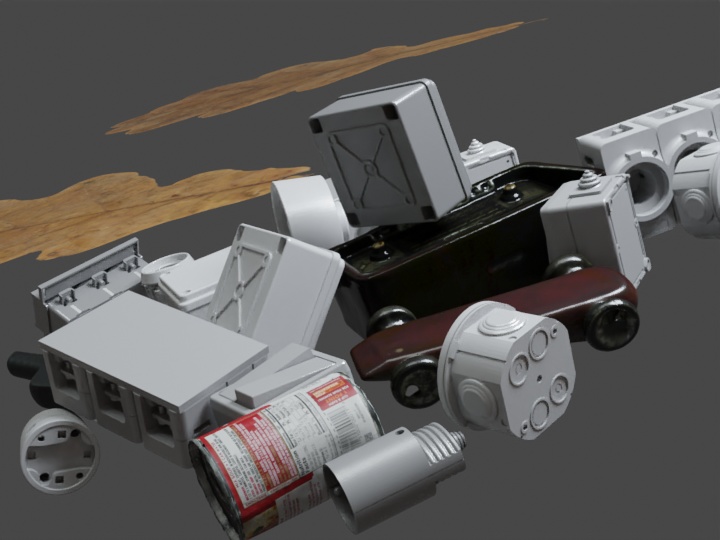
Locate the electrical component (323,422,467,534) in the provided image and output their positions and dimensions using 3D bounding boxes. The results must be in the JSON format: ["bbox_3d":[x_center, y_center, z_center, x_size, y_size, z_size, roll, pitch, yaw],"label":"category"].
[{"bbox_3d":[0.024,0.113,0.615,0.081,0.043,0.043,-23,18,-17],"label":"electrical component"}]

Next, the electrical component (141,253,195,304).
[{"bbox_3d":[-0.188,0.019,1.089,0.078,0.057,0.058,-25,19,-23],"label":"electrical component"}]

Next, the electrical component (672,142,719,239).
[{"bbox_3d":[0.286,-0.061,0.832,0.080,0.080,0.051,-28,15,-30],"label":"electrical component"}]

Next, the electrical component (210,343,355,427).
[{"bbox_3d":[-0.054,0.095,0.717,0.096,0.061,0.062,-27,20,-27],"label":"electrical component"}]

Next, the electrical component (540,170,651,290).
[{"bbox_3d":[0.173,-0.029,0.812,0.061,0.096,0.062,-7,20,32],"label":"electrical component"}]

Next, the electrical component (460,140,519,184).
[{"bbox_3d":[0.118,-0.080,1.021,0.062,0.096,0.061,-20,18,-7],"label":"electrical component"}]

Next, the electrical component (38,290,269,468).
[{"bbox_3d":[-0.148,0.079,0.788,0.150,0.061,0.089,18,35,34],"label":"electrical component"}]

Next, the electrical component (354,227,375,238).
[{"bbox_3d":[0.030,-0.035,1.041,0.078,0.058,0.057,-7,18,32],"label":"electrical component"}]

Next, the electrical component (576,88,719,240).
[{"bbox_3d":[0.273,-0.090,0.913,0.150,0.089,0.061,-20,17,-5],"label":"electrical component"}]

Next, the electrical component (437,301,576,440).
[{"bbox_3d":[0.089,0.061,0.653,0.080,0.080,0.051,-31,27,-36],"label":"electrical component"}]

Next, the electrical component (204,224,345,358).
[{"bbox_3d":[-0.074,0.025,0.865,0.056,0.108,0.109,21,-2,-28],"label":"electrical component"}]

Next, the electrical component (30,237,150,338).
[{"bbox_3d":[-0.269,0.029,1.115,0.063,0.078,0.121,32,45,29],"label":"electrical component"}]

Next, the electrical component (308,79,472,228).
[{"bbox_3d":[0.025,-0.096,0.906,0.109,0.108,0.056,-2,27,46],"label":"electrical component"}]

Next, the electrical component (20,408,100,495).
[{"bbox_3d":[-0.221,0.131,0.787,0.055,0.055,0.047,-23,14,-17],"label":"electrical component"}]

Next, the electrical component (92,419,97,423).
[{"bbox_3d":[-0.183,0.089,0.893,0.079,0.043,0.077,-16,17,5],"label":"electrical component"}]

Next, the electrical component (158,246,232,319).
[{"bbox_3d":[-0.125,0.021,1.021,0.109,0.056,0.109,-23,18,-16],"label":"electrical component"}]

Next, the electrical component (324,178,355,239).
[{"bbox_3d":[-0.016,-0.066,1.178,0.109,0.056,0.109,-23,18,-15],"label":"electrical component"}]

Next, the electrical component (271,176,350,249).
[{"bbox_3d":[-0.044,-0.041,1.054,0.060,0.108,0.108,-15,17,-10],"label":"electrical component"}]
